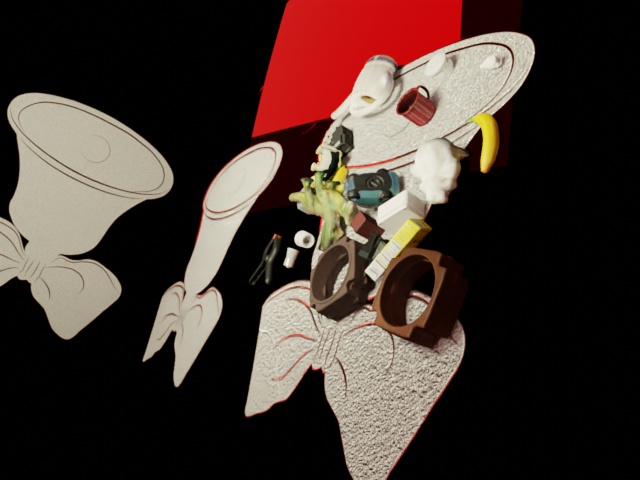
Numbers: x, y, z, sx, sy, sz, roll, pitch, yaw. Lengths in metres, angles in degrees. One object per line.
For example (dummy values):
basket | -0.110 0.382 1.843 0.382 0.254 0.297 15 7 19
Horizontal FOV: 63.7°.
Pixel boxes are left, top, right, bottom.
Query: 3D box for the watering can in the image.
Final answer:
watering can | 0.160 -0.539 1.845 0.348 0.103 0.226 8 71 61

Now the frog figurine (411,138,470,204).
frog figurine | 0.285 -0.170 1.281 0.138 0.120 0.162 9 60 42

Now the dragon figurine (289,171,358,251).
dragon figurine | 0.005 -0.084 1.672 0.406 0.122 0.246 -20 64 57
